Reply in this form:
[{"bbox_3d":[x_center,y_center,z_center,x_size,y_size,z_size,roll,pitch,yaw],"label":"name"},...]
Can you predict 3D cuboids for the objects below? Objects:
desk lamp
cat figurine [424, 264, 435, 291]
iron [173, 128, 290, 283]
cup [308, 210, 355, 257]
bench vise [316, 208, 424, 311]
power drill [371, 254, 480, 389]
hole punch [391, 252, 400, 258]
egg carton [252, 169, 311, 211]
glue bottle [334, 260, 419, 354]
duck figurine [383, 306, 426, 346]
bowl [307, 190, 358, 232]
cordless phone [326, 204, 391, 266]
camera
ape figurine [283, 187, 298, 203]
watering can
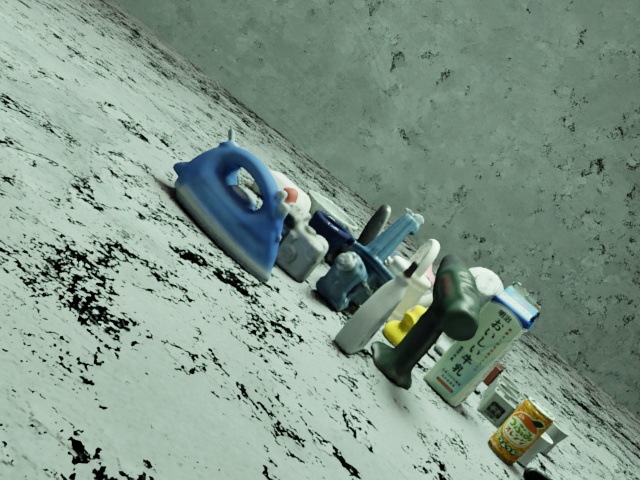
[{"bbox_3d":[0.340,0.159,1.341,0.118,0.213,0.204,41,11,13],"label":"desk lamp"},{"bbox_3d":[0.277,0.116,1.569,0.067,0.117,0.128,41,11,13],"label":"cat figurine"},{"bbox_3d":[-0.121,-0.066,0.927,0.257,0.141,0.119,44,12,28],"label":"iron"},{"bbox_3d":[0.011,0.004,1.205,0.118,0.095,0.091,31,13,-36],"label":"cup"},{"bbox_3d":[0.108,0.038,1.049,0.121,0.219,0.208,40,11,7],"label":"bench vise"},{"bbox_3d":[0.178,0.129,0.934,0.076,0.208,0.229,37,11,-9],"label":"power drill"},{"bbox_3d":[0.183,0.087,1.446,0.109,0.091,0.100,25,17,-51],"label":"hole punch"},{"bbox_3d":[-0.092,-0.112,1.412,0.150,0.069,0.107,41,11,11],"label":"egg carton"},{"bbox_3d":[0.095,0.099,0.877,0.037,0.173,0.078,42,11,20],"label":"glue bottle"},{"bbox_3d":[0.179,0.167,1.113,0.077,0.086,0.105,45,12,32],"label":"duck figurine"},{"bbox_3d":[0.015,-0.056,1.527,0.168,0.074,0.167,37,11,-8],"label":"bowl"},{"bbox_3d":[0.101,-0.008,1.313,0.094,0.185,0.147,36,11,-14],"label":"cordless phone"},{"bbox_3d":[-0.045,-0.009,1.057,0.143,0.100,0.137,40,11,8],"label":"camera"},{"bbox_3d":[-0.082,-0.075,1.231,0.076,0.092,0.078,39,10,3],"label":"ape figurine"},{"bbox_3d":[0.193,0.083,1.217,0.173,0.194,0.100,33,12,-26],"label":"watering can"}]
